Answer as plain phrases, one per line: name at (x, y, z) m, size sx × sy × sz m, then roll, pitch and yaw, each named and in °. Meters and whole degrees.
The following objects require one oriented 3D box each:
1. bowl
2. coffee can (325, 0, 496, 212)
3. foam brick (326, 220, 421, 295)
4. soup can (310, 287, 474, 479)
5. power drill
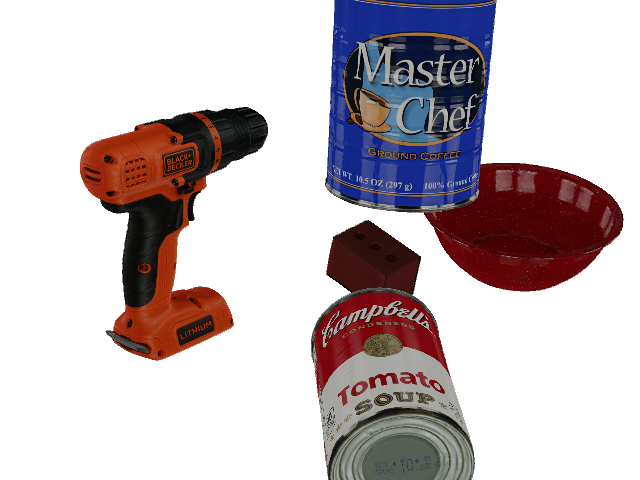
bowl at (0.162, -0.005, 0.875) m, size 0.162 × 0.055 × 0.162 m, roll 1°, pitch 30°, yaw -1°
coffee can at (0.057, -0.100, 0.683) m, size 0.103 × 0.140 × 0.103 m, roll 2°, pitch 21°, yaw -1°
foam brick at (0.053, 0.025, 1.065) m, size 0.052 × 0.051 × 0.078 m, roll -27°, pitch 49°, yaw -36°
soup can at (0.032, 0.078, 0.516) m, size 0.068 × 0.068 × 0.102 m, roll 0°, pitch 29°, yaw -5°
power drill at (-0.111, -0.010, 0.868) m, size 0.057 × 0.188 × 0.184 m, roll 16°, pitch 26°, yaw 38°
